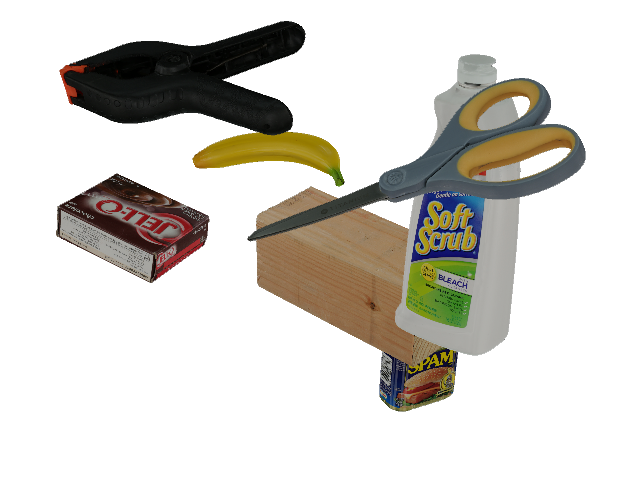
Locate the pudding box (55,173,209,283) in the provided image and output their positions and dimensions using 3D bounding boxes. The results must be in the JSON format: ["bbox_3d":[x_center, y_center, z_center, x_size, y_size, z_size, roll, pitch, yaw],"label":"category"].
[{"bbox_3d":[-0.175,-0.013,0.996,0.114,0.039,0.089,23,31,19],"label":"pudding box"}]

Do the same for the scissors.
[{"bbox_3d":[0.055,-0.049,0.635,0.202,0.096,0.016,-8,-42,22],"label":"scissors"}]

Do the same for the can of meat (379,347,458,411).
[{"bbox_3d":[0.123,0.158,1.332,0.101,0.084,0.058,-12,29,-28],"label":"can of meat"}]

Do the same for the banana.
[{"bbox_3d":[-0.058,-0.108,1.319,0.198,0.037,0.069,7,38,17],"label":"banana"}]

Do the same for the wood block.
[{"bbox_3d":[0.039,0.032,1.074,0.206,0.091,0.090,26,39,34],"label":"wood block"}]

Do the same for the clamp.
[{"bbox_3d":[-0.090,-0.117,0.741,0.171,0.039,0.120,6,36,11],"label":"clamp"}]

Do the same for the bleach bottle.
[{"bbox_3d":[0.117,-0.032,0.896,0.103,0.251,0.067,20,33,36],"label":"bleach bottle"}]
